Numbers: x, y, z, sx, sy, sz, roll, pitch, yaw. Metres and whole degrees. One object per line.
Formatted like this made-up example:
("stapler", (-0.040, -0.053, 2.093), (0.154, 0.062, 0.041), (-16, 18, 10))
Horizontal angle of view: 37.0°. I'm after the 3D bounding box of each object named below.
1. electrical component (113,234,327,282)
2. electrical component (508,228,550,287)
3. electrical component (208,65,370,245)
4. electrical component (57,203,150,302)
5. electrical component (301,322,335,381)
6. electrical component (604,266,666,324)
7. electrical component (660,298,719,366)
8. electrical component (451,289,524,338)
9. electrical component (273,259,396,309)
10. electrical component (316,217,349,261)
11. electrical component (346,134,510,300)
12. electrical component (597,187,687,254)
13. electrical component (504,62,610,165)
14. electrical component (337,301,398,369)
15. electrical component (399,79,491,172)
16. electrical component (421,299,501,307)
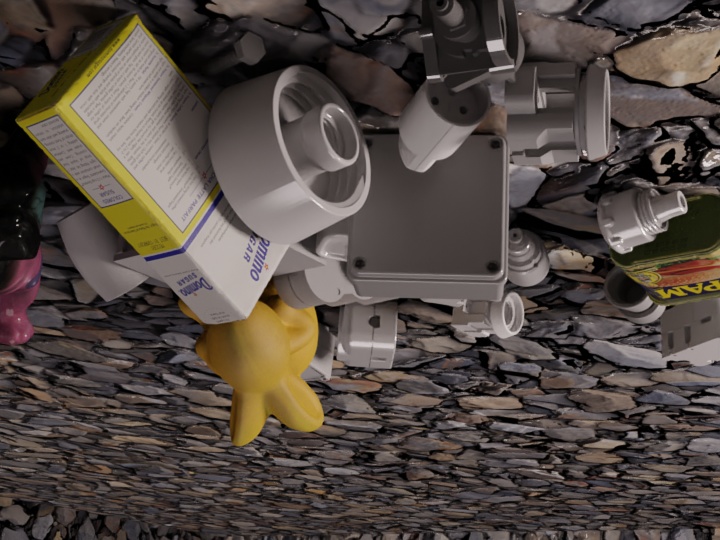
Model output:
("electrical component", (-0.110, -0.034, 0.859), (0.150, 0.061, 0.089), (-11, 155, 35))
("electrical component", (0.135, -0.015, 0.900), (0.040, 0.040, 0.078), (-2, 159, 16))
("electrical component", (-0.036, -0.076, 0.673), (0.060, 0.108, 0.108), (-18, 151, 32))
("electrical component", (-0.210, -0.023, 0.908), (0.043, 0.077, 0.079), (-27, -168, 14))
("electrical component", (-0.078, 0.079, 1.177), (0.062, 0.061, 0.096), (-9, 150, 29))
("electrical component", (0.250, 0.021, 0.973), (0.045, 0.045, 0.055), (-8, 158, 28))
("electrical component", (0.333, 0.052, 1.026), (0.050, 0.055, 0.089), (11, 159, -19))
("electrical component", (0.127, 0.043, 1.054), (0.055, 0.048, 0.066), (-2, 161, 38))
("electrical component", (0.000, 0.000, 0.909), (0.074, 0.052, 0.138), (-14, 172, 40))
("electrical component", (0.017, -0.039, 0.825), (0.095, 0.059, 0.053), (8, 160, -12))
("electrical component", (0.049, -0.037, 0.755), (0.109, 0.108, 0.056), (1, 163, 6))
("electrical component", (0.213, -0.042, 0.808), (0.062, 0.048, 0.048), (-19, 151, 34))
("electrical component", (0.122, -0.095, 0.657), (0.057, 0.058, 0.078), (1, 160, 16))
("electrical component", (0.007, 0.067, 1.130), (0.059, 0.053, 0.095), (4, 160, 0))
("electrical component", (0.048, -0.094, 0.692), (0.043, 0.043, 0.081), (9, 159, -15))
("electrical component", (0.084, 0.005, 0.964), (0.081, 0.042, 0.064), (10, 163, -15))
